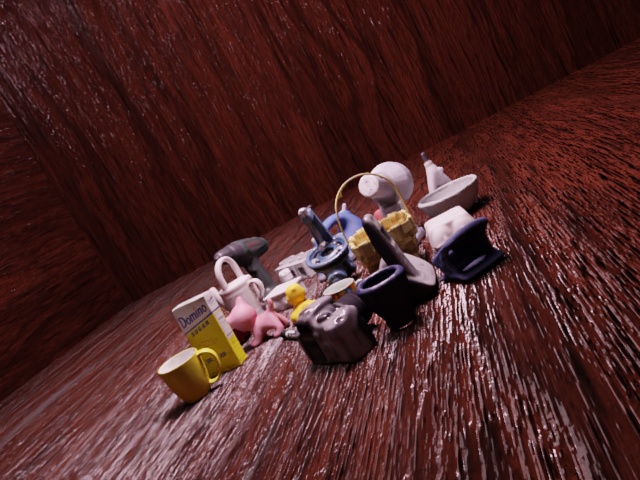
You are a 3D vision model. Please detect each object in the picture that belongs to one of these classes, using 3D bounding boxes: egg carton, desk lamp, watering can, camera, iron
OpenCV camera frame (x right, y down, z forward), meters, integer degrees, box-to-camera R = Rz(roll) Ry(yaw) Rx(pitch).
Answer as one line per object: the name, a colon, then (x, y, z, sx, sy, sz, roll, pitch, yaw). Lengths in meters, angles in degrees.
egg carton: (0.282, -0.019, 1.233, 0.107, 0.069, 0.150, -28, 9, 8)
desk lamp: (0.181, -0.087, 1.460, 0.117, 0.213, 0.203, -24, 10, 28)
watering can: (-0.231, 0.138, 1.560, 0.172, 0.194, 0.101, -28, 9, 10)
camera: (0.037, 0.141, 1.012, 0.137, 0.101, 0.142, -36, 11, -35)
iron: (0.044, 0.000, 1.644, 0.118, 0.141, 0.259, -21, 12, 43)

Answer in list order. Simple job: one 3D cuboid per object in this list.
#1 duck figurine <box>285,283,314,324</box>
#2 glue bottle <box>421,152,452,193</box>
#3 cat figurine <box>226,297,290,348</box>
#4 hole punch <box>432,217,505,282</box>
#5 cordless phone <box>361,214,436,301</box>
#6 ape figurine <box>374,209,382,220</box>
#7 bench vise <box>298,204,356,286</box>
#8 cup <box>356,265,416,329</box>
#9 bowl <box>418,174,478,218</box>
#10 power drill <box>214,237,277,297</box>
duck figurine: (-0.047, 0.141, 1.317, 0.077, 0.086, 0.104, -31, 9, -11)
glue bottle: (0.324, -0.167, 1.589, 0.078, 0.173, 0.037, -31, 9, -9)
cat figurine: (-0.153, 0.181, 1.327, 0.127, 0.118, 0.067, -27, 10, 15)
hole punch: (0.258, 0.016, 1.043, 0.109, 0.091, 0.101, -32, 10, -18)
cordless phone: (0.141, 0.021, 1.080, 0.094, 0.185, 0.147, -27, 9, 13)
ape figurine: (0.184, -0.045, 1.613, 0.078, 0.092, 0.076, -31, 9, -11)
bench vise: (0.003, 0.011, 1.453, 0.121, 0.220, 0.207, -30, 9, -6)
cup: (0.114, 0.105, 0.990, 0.092, 0.095, 0.117, -34, 10, -29)
bowl: (0.341, -0.098, 1.475, 0.167, 0.075, 0.167, -28, 9, 5)
power drill: (-0.200, 0.089, 1.689, 0.075, 0.208, 0.230, -24, 10, 27)
